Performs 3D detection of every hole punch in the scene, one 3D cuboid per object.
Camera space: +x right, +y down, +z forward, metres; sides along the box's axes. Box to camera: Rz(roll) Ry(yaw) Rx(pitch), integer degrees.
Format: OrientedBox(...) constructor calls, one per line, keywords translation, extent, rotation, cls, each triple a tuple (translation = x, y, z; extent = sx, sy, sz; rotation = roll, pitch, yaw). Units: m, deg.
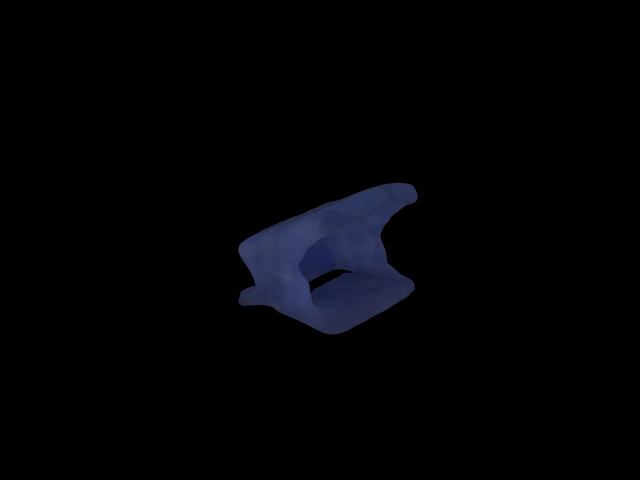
OrientedBox(translation=(0.004, 0.001, 0.400), extent=(0.100, 0.091, 0.109), rotation=(17, 27, 38), cls="hole punch")
